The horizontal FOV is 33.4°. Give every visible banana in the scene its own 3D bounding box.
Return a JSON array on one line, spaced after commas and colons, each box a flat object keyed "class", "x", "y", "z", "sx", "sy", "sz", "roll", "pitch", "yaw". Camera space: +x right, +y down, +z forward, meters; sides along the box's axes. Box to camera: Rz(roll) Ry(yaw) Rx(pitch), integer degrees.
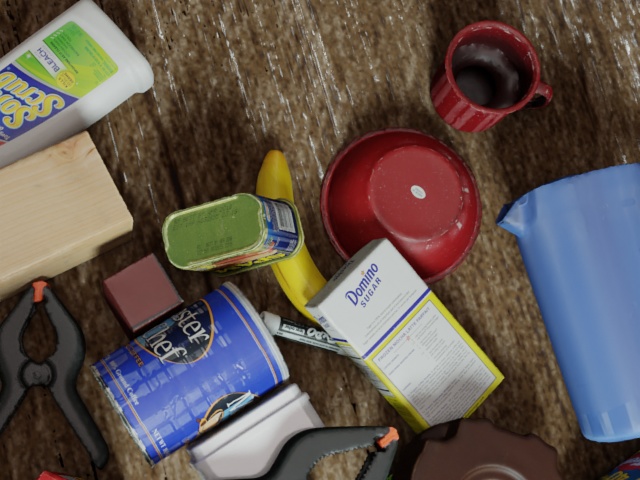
[{"class": "banana", "x": -0.018, "y": 0.012, "z": 0.996, "sx": 0.069, "sy": 0.037, "sz": 0.198, "roll": -28, "pitch": 86, "yaw": -36}]

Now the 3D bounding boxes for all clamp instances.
[{"class": "clamp", "x": -0.027, "y": 0.212, "z": 0.873, "sx": 0.209, "sy": 0.036, "sz": 0.164, "roll": -42, "pitch": 90, "yaw": -16}, {"class": "clamp", "x": -0.254, "y": 0.124, "z": 0.927, "sx": 0.120, "sy": 0.039, "sz": 0.171, "roll": -8, "pitch": 83, "yaw": -16}]

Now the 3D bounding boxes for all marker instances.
[{"class": "marker", "x": 0.000, "y": 0.090, "z": 0.975, "sx": 0.121, "sy": 0.020, "sz": 0.020, "roll": 18, "pitch": 75, "yaw": -20}]

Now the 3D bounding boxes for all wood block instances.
[{"class": "wood block", "x": -0.276, "y": -0.003, "z": 0.925, "sx": 0.206, "sy": 0.090, "sz": 0.091, "roll": -27, "pitch": 84, "yaw": -15}]

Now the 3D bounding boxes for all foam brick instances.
[{"class": "foam brick", "x": -0.156, "y": 0.051, "z": 0.940, "sx": 0.053, "sy": 0.078, "sz": 0.051, "roll": -31, "pitch": 84, "yaw": -16}]

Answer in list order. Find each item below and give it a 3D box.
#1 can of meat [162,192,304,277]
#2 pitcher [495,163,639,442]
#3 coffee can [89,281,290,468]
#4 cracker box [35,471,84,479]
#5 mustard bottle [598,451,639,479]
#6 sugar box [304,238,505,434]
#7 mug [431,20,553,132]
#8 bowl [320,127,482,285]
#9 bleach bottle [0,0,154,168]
[{"class": "can of meat", "x": -0.077, "y": -0.005, "z": 0.941, "sx": 0.102, "sy": 0.083, "sz": 0.057, "roll": -15, "pitch": 80, "yaw": 19}, {"class": "pitcher", "x": 0.275, "y": 0.054, "z": 0.991, "sx": 0.149, "sy": 0.144, "sz": 0.243, "roll": -18, "pitch": 84, "yaw": 27}, {"class": "coffee can", "x": -0.112, "y": 0.115, "z": 0.920, "sx": 0.140, "sy": 0.103, "sz": 0.103, "roll": -31, "pitch": 85, "yaw": -14}, {"class": "cracker box", "x": -0.211, "y": 0.263, "z": 0.814, "sx": 0.072, "sy": 0.214, "sz": 0.164, "roll": 25, "pitch": 75, "yaw": -2}, {"class": "mustard bottle", "x": 0.297, "y": 0.223, "z": 0.971, "sx": 0.191, "sy": 0.096, "sz": 0.058, "roll": -31, "pitch": 85, "yaw": -14}, {"class": "sugar box", "x": 0.077, "y": 0.093, "z": 0.970, "sx": 0.093, "sy": 0.048, "sz": 0.176, "roll": -43, "pitch": 100, "yaw": -16}, {"class": "mug", "x": 0.167, "y": -0.151, "z": 1.036, "sx": 0.117, "sy": 0.081, "sz": 0.093, "roll": 12, "pitch": 76, "yaw": -7}, {"class": "bowl", "x": 0.084, "y": -0.038, "z": 1.012, "sx": 0.162, "sy": 0.055, "sz": 0.162, "roll": 2, "pitch": 78, "yaw": -10}, {"class": "bleach bottle", "x": -0.276, "y": -0.105, "z": 0.961, "sx": 0.250, "sy": 0.068, "sz": 0.102, "roll": -42, "pitch": 87, "yaw": -13}]
